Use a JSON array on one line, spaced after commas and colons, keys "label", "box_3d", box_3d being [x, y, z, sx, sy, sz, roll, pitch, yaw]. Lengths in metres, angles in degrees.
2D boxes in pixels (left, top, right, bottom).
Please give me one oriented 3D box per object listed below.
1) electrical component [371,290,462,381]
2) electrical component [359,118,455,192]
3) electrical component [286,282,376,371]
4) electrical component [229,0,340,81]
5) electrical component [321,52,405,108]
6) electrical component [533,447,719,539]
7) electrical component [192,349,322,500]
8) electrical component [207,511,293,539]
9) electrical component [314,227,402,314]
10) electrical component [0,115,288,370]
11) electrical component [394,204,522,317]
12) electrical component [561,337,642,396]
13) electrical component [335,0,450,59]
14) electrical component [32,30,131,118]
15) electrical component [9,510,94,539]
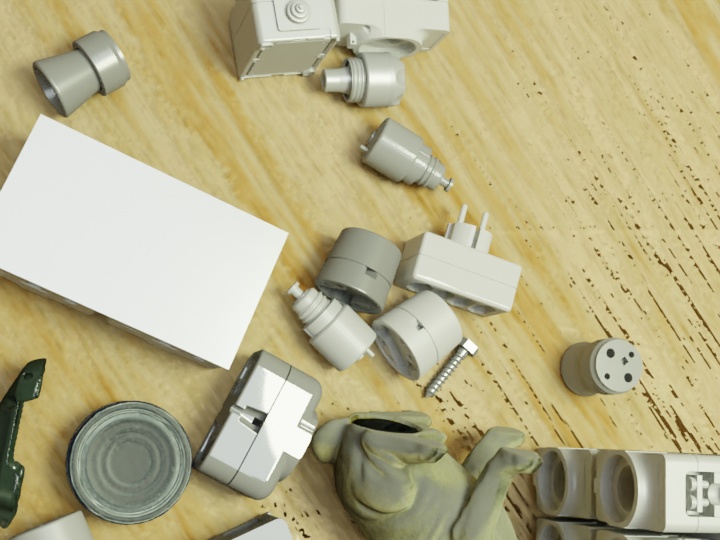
[{"label": "electrical component", "box_3d": [0.044, 0.048, 0.814, 0.047, 0.055, 0.055, -35, 93, -22]}, {"label": "electrical component", "box_3d": [0.038, -0.086, 0.838, 0.078, 0.040, 0.040, 31, 75, -10]}, {"label": "electrical component", "box_3d": [-0.023, 0.040, 0.801, 0.078, 0.040, 0.040, 45, 73, -6]}, {"label": "electrical component", "box_3d": [-0.056, -0.185, 0.794, 0.062, 0.096, 0.061, -8, 84, -18]}, {"label": "electrical component", "box_3d": [0.001, -0.147, 0.834, 0.062, 0.043, 0.043, -4, 83, -16]}, {"label": "electrical component", "box_3d": [0.186, 0.181, 0.767, 0.060, 0.186, 0.105, 5, 81, -16]}, {"label": "electrical component", "box_3d": [-0.070, 0.113, 0.770, 0.059, 0.054, 0.095, 31, 75, -11]}, {"label": "electrical component", "box_3d": [-0.108, 0.239, 0.736, 0.150, 0.062, 0.089, -21, 89, -18]}, {"label": "electrical component", "box_3d": [0.000, 0.000, 0.807, 0.055, 0.055, 0.047, 28, 72, -11]}, {"label": "electrical component", "box_3d": [-0.161, -0.014, 0.757, 0.186, 0.060, 0.105, 26, 76, -12]}, {"label": "electrical component", "box_3d": [0.081, -0.013, 0.837, 0.083, 0.047, 0.075, 19, 77, -13]}, {"label": "electrical component", "box_3d": [0.192, 0.077, 0.853, 0.045, 0.055, 0.045, 2, 81, -17]}, {"label": "electrical component", "box_3d": [0.021, -0.200, 0.843, 0.089, 0.050, 0.055, 0, 82, -17]}, {"label": "electrical component", "box_3d": [-0.199, -0.141, 0.772, 0.055, 0.045, 0.045, -34, 93, -19]}, {"label": "electrical component", "box_3d": [-0.203, 0.192, 0.719, 0.055, 0.055, 0.047, -20, 85, -18]}]
